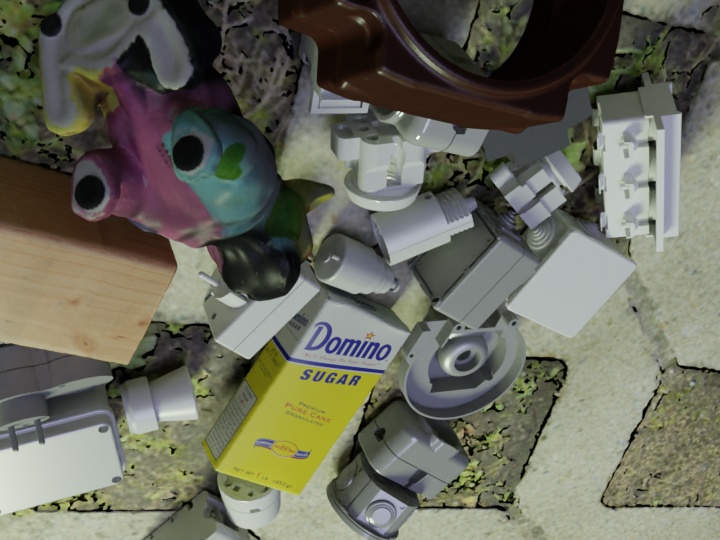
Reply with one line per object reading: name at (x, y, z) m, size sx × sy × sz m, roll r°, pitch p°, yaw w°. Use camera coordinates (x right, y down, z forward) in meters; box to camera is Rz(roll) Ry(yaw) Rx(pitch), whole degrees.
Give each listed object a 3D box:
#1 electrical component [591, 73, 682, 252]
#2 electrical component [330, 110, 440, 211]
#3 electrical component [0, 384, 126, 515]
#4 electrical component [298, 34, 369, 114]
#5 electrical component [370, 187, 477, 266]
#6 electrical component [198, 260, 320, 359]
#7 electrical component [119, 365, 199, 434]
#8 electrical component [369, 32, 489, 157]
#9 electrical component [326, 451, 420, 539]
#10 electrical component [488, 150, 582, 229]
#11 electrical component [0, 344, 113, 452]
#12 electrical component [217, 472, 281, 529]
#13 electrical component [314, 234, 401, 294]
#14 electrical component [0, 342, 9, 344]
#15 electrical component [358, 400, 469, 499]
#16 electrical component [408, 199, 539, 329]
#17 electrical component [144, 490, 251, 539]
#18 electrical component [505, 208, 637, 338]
electrical component at (0.222, -0.084, 0.866) m, size 0.063 × 0.078 × 0.121 m, roll -6°, pitch 132°, yaw 9°
electrical component at (0.018, -0.080, 0.786) m, size 0.078 × 0.058 × 0.057 m, roll -9°, pitch 126°, yaw -17°
electrical component at (-0.247, 0.137, 0.842) m, size 0.113 × 0.057 × 0.078 m, roll -13°, pitch 130°, yaw -14°
electrical component at (-0.013, -0.147, 0.715) m, size 0.042 × 0.063 × 0.081 m, roll -4°, pitch 128°, yaw -23°
electrical component at (0.053, -0.038, 0.843) m, size 0.081 × 0.043 × 0.043 m, roll -22°, pitch 132°, yaw -6°
electrical component at (-0.089, 0.013, 0.819) m, size 0.083 × 0.047 × 0.076 m, roll -44°, pitch 130°, yaw 13°
electrical component at (-0.161, 0.105, 0.862) m, size 0.055 × 0.045 × 0.045 m, roll -14°, pitch 130°, yaw -13°
electrical component at (0.045, -0.124, 0.737) m, size 0.059 × 0.095 × 0.053 m, roll 9°, pitch 122°, yaw -29°
electrical component at (0.013, 0.211, 1.001) m, size 0.080 × 0.080 × 0.051 m, roll 28°, pitch 106°, yaw -37°
electrical component at (0.141, -0.071, 0.854) m, size 0.055 × 0.048 × 0.066 m, roll -38°, pitch 128°, yaw 11°
electrical component at (-0.250, 0.095, 0.787) m, size 0.138 × 0.073 × 0.052 m, roll -14°, pitch 168°, yaw -13°
electrical component at (-0.097, 0.197, 0.958) m, size 0.055 × 0.055 × 0.047 m, roll -14°, pitch 134°, yaw -13°
electrical component at (0.000, 0.000, 0.853) m, size 0.078 × 0.040 × 0.040 m, roll 23°, pitch 114°, yaw -35°
electrical component at (-0.272, 0.036, 0.761) m, size 0.062 × 0.048 × 0.048 m, roll -20°, pitch 132°, yaw 0°
electrical component at (0.053, 0.163, 0.996) m, size 0.059 × 0.053 × 0.095 m, roll -45°, pitch 130°, yaw 14°
electrical component at (0.099, -0.008, 0.875) m, size 0.061 × 0.061 × 0.096 m, roll 28°, pitch 111°, yaw -37°
electrical component at (-0.148, 0.254, 0.982) m, size 0.089 × 0.050 × 0.056 m, roll -41°, pitch 131°, yaw 11°
electrical component at (0.172, 0.000, 0.922) m, size 0.100 × 0.048 × 0.099 m, roll 24°, pitch 114°, yaw -36°
